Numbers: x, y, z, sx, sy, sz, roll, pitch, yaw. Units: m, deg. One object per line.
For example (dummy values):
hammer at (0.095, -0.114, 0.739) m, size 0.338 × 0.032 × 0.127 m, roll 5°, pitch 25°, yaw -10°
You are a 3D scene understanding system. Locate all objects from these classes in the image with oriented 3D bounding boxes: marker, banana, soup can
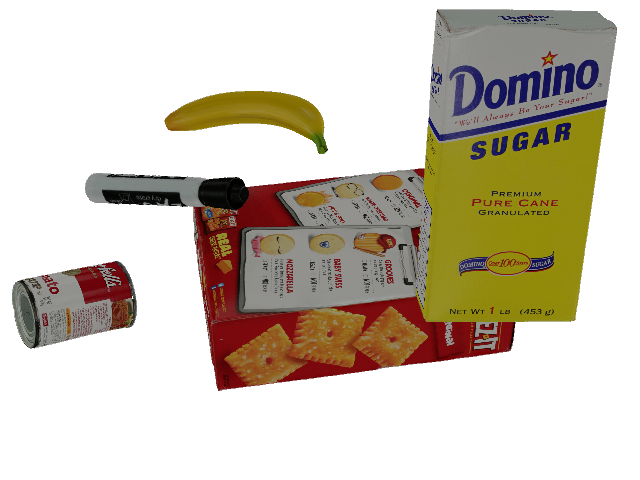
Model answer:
marker at (-0.092, -0.029, 0.633) m, size 0.121 × 0.020 × 0.020 m, roll 4°, pitch 2°, yaw 36°
banana at (-0.077, -0.141, 1.201) m, size 0.198 × 0.037 × 0.069 m, roll 9°, pitch 43°, yaw 19°
soup can at (-0.239, 0.062, 1.037) m, size 0.102 × 0.068 × 0.069 m, roll -11°, pitch 6°, yaw -32°

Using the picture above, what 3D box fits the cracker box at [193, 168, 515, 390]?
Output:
cracker box at (0.018, 0.023, 0.793) m, size 0.213 × 0.072 × 0.164 m, roll -6°, pitch 36°, yaw -8°

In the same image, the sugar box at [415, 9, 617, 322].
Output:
sugar box at (0.107, -0.039, 0.604) m, size 0.093 × 0.176 × 0.048 m, roll -1°, pitch 27°, yaw -4°
